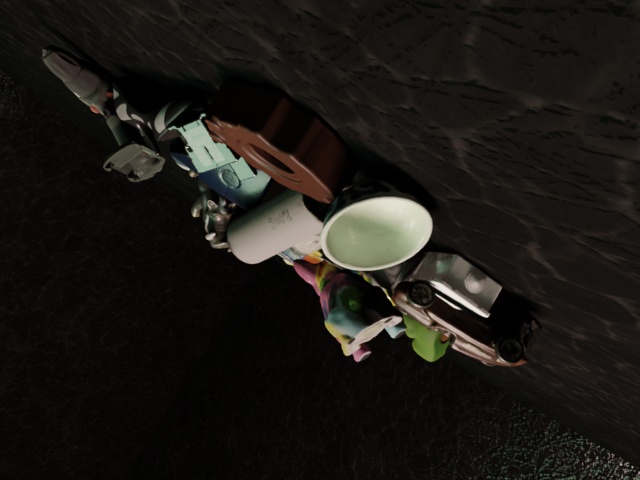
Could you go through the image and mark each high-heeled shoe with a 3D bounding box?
[{"bbox_3d":[-0.243,-0.214,0.796,0.249,0.086,0.145,-16,99,55],"label":"high-heeled shoe"}]

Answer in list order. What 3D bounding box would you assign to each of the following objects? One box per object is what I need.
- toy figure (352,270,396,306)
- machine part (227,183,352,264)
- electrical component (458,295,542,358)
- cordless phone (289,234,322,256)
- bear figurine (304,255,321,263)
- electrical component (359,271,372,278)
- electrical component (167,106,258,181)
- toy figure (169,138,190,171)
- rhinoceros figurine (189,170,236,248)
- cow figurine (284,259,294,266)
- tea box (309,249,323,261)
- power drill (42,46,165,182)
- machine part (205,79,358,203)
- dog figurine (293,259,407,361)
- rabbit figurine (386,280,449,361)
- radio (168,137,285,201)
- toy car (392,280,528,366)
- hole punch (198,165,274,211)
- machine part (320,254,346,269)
[{"bbox_3d":[0.114,0.081,1.116,0.089,0.082,0.180,24,174,-30],"label":"toy figure"},{"bbox_3d":[-0.052,-0.026,0.752,0.079,0.079,0.243,36,139,-30],"label":"machine part"},{"bbox_3d":[0.272,0.126,0.831,0.115,0.058,0.134,28,172,45],"label":"electrical component"},{"bbox_3d":[0.033,-0.015,0.861,0.184,0.088,0.146,10,166,18],"label":"cordless phone"},{"bbox_3d":[-0.070,0.004,1.216,0.195,0.132,0.120,41,-164,-31],"label":"bear figurine"},{"bbox_3d":[0.077,0.024,0.960,0.078,0.045,0.102,52,169,-30],"label":"electrical component"},{"bbox_3d":[-0.131,-0.118,0.696,0.075,0.048,0.119,-8,126,31],"label":"electrical component"},{"bbox_3d":[-0.254,-0.163,1.125,0.154,0.058,0.064,41,-153,-60],"label":"toy figure"},{"bbox_3d":[-0.200,-0.078,1.044,0.073,0.190,0.112,-3,172,-35],"label":"rhinoceros figurine"},{"bbox_3d":[-0.081,-0.002,1.312,0.167,0.098,0.068,35,179,-25],"label":"cow figurine"},{"bbox_3d":[-0.002,-0.003,1.073,0.098,0.068,0.170,38,172,-30],"label":"tea box"},{"bbox_3d":[-0.365,-0.209,0.933,0.207,0.086,0.232,54,-171,23],"label":"power drill"},{"bbox_3d":[-0.044,-0.106,0.606,0.179,0.056,0.179,30,173,4],"label":"machine part"},{"bbox_3d":[0.034,0.083,0.893,0.219,0.108,0.191,52,179,29],"label":"dog figurine"},{"bbox_3d":[0.166,0.106,0.942,0.170,0.121,0.159,46,179,37],"label":"rabbit figurine"},{"bbox_3d":[-0.143,-0.112,0.930,0.229,0.073,0.131,38,172,-32],"label":"radio"},{"bbox_3d":[0.189,0.122,0.747,0.202,0.053,0.089,33,163,4],"label":"toy car"},{"bbox_3d":[-0.115,-0.108,0.782,0.142,0.092,0.116,36,169,-1],"label":"hole punch"},{"bbox_3d":[0.057,-0.002,0.757,0.084,0.039,0.139,29,141,-16],"label":"machine part"}]
